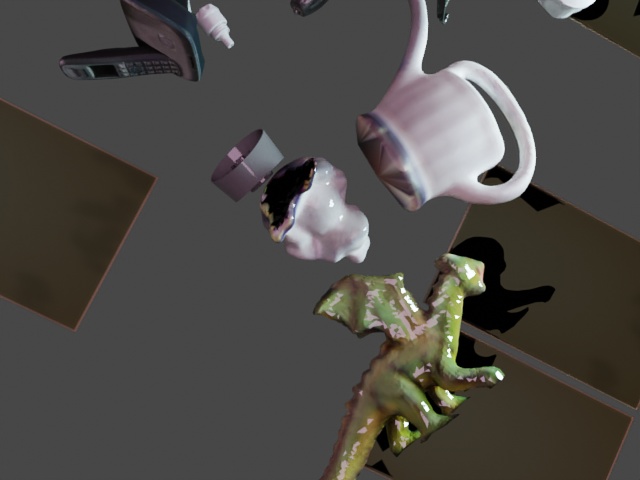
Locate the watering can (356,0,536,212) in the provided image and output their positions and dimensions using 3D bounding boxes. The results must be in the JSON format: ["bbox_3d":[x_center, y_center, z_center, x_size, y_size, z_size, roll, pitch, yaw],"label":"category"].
[{"bbox_3d":[0.148,-0.188,0.727,0.225,0.103,0.350,-30,78,-6],"label":"watering can"}]

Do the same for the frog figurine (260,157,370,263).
[{"bbox_3d":[0.002,-0.036,0.713,0.158,0.123,0.139,25,76,-42],"label":"frog figurine"}]

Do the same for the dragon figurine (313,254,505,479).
[{"bbox_3d":[0.085,0.164,0.716,0.412,0.120,0.245,-33,75,-9],"label":"dragon figurine"}]
